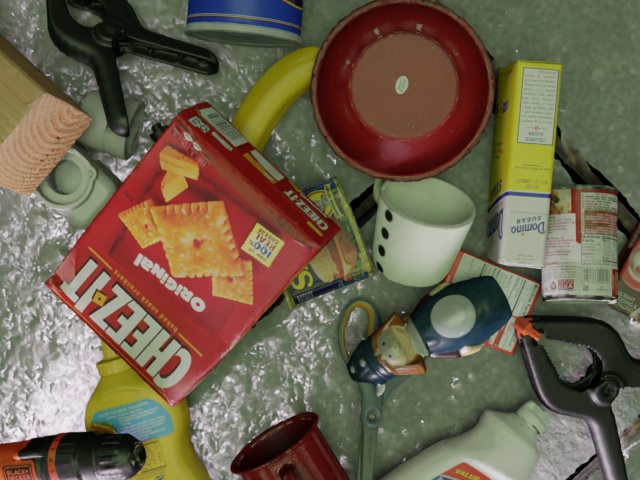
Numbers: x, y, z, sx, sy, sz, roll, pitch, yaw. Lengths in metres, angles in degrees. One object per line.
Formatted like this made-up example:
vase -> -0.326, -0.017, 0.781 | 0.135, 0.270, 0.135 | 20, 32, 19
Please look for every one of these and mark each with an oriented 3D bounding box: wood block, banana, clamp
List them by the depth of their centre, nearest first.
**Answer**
wood block -> -0.307, -0.142, 0.909 | 0.206, 0.090, 0.091 | 42, 93, 16
clamp -> -0.188, -0.167, 0.943 | 0.171, 0.039, 0.120 | 34, 55, 9
banana -> -0.048, -0.104, 0.961 | 0.198, 0.037, 0.070 | -52, 51, 4
clamp -> 0.257, 0.143, 0.981 | 0.210, 0.036, 0.164 | 29, 94, -13

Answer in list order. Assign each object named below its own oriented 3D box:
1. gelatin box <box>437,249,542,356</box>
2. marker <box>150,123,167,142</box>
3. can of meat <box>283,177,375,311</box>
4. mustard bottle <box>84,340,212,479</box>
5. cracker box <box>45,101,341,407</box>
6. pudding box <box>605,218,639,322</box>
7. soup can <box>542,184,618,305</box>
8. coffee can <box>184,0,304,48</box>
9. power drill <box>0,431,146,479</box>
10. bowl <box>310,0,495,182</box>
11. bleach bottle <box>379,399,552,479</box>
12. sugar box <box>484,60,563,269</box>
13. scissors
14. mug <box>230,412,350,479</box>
gelatin box -> 0.151, 0.057, 0.988 | 0.089, 0.030, 0.073 | 22, 92, -2
marker -> -0.120, -0.055, 0.983 | 0.020, 0.020, 0.121 | -32, 94, 2
can of meat -> -0.006, 0.001, 0.970 | 0.084, 0.057, 0.102 | -21, 94, -1
mustard bottle -> -0.163, 0.178, 0.979 | 0.096, 0.058, 0.191 | -16, 94, 14
cracker box -> -0.113, 0.015, 0.923 | 0.164, 0.072, 0.214 | 44, 113, 3
pudding box -> 0.327, 0.042, 0.984 | 0.113, 0.039, 0.090 | 26, 93, -2
soup can -> 0.233, 0.005, 0.957 | 0.068, 0.068, 0.102 | 2, 83, -1
coffee can -> -0.061, -0.244, 0.928 | 0.103, 0.103, 0.140 | 5, 94, -1
power drill -> -0.219, 0.264, 0.961 | 0.185, 0.057, 0.187 | -10, 94, 28
bowl -> 0.071, -0.129, 0.907 | 0.162, 0.055, 0.162 | 0, 95, 3
bleach bottle -> 0.105, 0.234, 0.985 | 0.251, 0.068, 0.102 | -42, 95, 0
sugar box -> 0.178, -0.067, 0.948 | 0.048, 0.093, 0.176 | 6, 94, -1
scissors -> 0.065, 0.152, 0.977 | 0.096, 0.016, 0.202 | -7, 79, -9
mug -> -0.020, 0.217, 0.957 | 0.093, 0.117, 0.081 | -32, 99, -5
